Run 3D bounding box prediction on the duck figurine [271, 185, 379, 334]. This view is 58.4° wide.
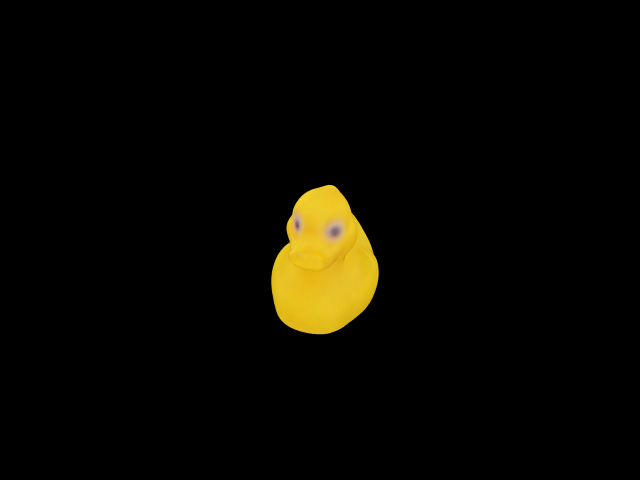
[{"bbox_3d":[0.004,0.001,0.400,0.077,0.086,0.105,11,39,14],"label":"duck figurine"}]
